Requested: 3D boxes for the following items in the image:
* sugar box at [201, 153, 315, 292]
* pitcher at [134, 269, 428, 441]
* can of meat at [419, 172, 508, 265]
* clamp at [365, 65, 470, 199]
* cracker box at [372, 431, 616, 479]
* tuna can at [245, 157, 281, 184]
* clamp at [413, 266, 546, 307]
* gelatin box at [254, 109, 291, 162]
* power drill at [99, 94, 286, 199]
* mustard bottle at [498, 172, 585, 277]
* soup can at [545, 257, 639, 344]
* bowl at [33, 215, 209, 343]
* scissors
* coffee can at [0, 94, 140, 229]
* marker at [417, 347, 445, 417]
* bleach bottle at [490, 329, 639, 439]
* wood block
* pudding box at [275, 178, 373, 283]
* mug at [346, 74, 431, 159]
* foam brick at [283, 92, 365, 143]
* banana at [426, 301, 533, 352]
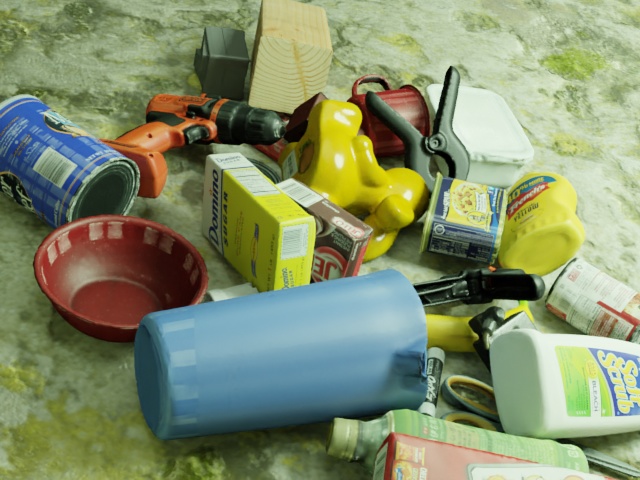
[{"bbox_3d":[-0.066,-0.014,1.068,0.048,0.093,0.176,-8,28,-30],"label":"sugar box"},{"bbox_3d":[-0.038,0.103,0.945,0.242,0.149,0.145,-6,57,-22],"label":"pitcher"},{"bbox_3d":[0.161,-0.023,1.191,0.084,0.057,0.102,12,42,7],"label":"can of meat"},{"bbox_3d":[0.122,-0.117,1.272,0.120,0.171,0.039,-10,-3,-4],"label":"clamp"},{"bbox_3d":[0.139,0.254,0.817,0.213,0.072,0.164,13,55,-5],"label":"cracker box"},{"bbox_3d":[-0.088,-0.056,1.196,0.086,0.034,0.086,10,37,-8],"label":"tuna can"},{"bbox_3d":[0.148,0.049,1.086,0.165,0.036,0.209,-6,1,14],"label":"clamp"},{"bbox_3d":[-0.044,-0.134,1.316,0.073,0.030,0.089,35,40,24],"label":"gelatin box"},{"bbox_3d":[-0.155,-0.108,1.187,0.185,0.057,0.187,9,29,30],"label":"power drill"},{"bbox_3d":[0.252,-0.030,1.238,0.058,0.096,0.191,47,24,-16],"label":"mustard bottle"},{"bbox_3d":[0.301,0.072,1.145,0.102,0.069,0.068,34,40,23],"label":"soup can"},{"bbox_3d":[-0.189,0.046,1.007,0.162,0.055,0.162,10,37,-8],"label":"bowl"},{"bbox_3d":[0.195,0.192,0.994,0.202,0.016,0.096,30,40,18],"label":"scissors"},{"bbox_3d":[-0.270,-0.072,1.090,0.140,0.103,0.102,32,39,20],"label":"coffee can"},{"bbox_3d":[0.104,0.148,1.014,0.020,0.020,0.121,17,36,1],"label":"marker"},{"bbox_3d":[0.280,0.134,1.026,0.250,0.068,0.102,1,76,-33],"label":"bleach bottle"},{"bbox_3d":[-0.040,-0.240,1.373,0.090,0.091,0.206,10,25,-8],"label":"wood block"},{"bbox_3d":[-0.007,0.001,1.104,0.114,0.090,0.039,35,39,25],"label":"pudding box"},{"bbox_3d":[0.076,-0.155,1.331,0.081,0.093,0.117,-10,73,-24],"label":"mug"},{"bbox_3d":[0.004,-0.127,1.273,0.078,0.053,0.051,39,50,-22],"label":"foam brick"},{"bbox_3d":[0.146,0.091,1.095,0.197,0.037,0.070,-1,18,-25],"label":"banana"}]
